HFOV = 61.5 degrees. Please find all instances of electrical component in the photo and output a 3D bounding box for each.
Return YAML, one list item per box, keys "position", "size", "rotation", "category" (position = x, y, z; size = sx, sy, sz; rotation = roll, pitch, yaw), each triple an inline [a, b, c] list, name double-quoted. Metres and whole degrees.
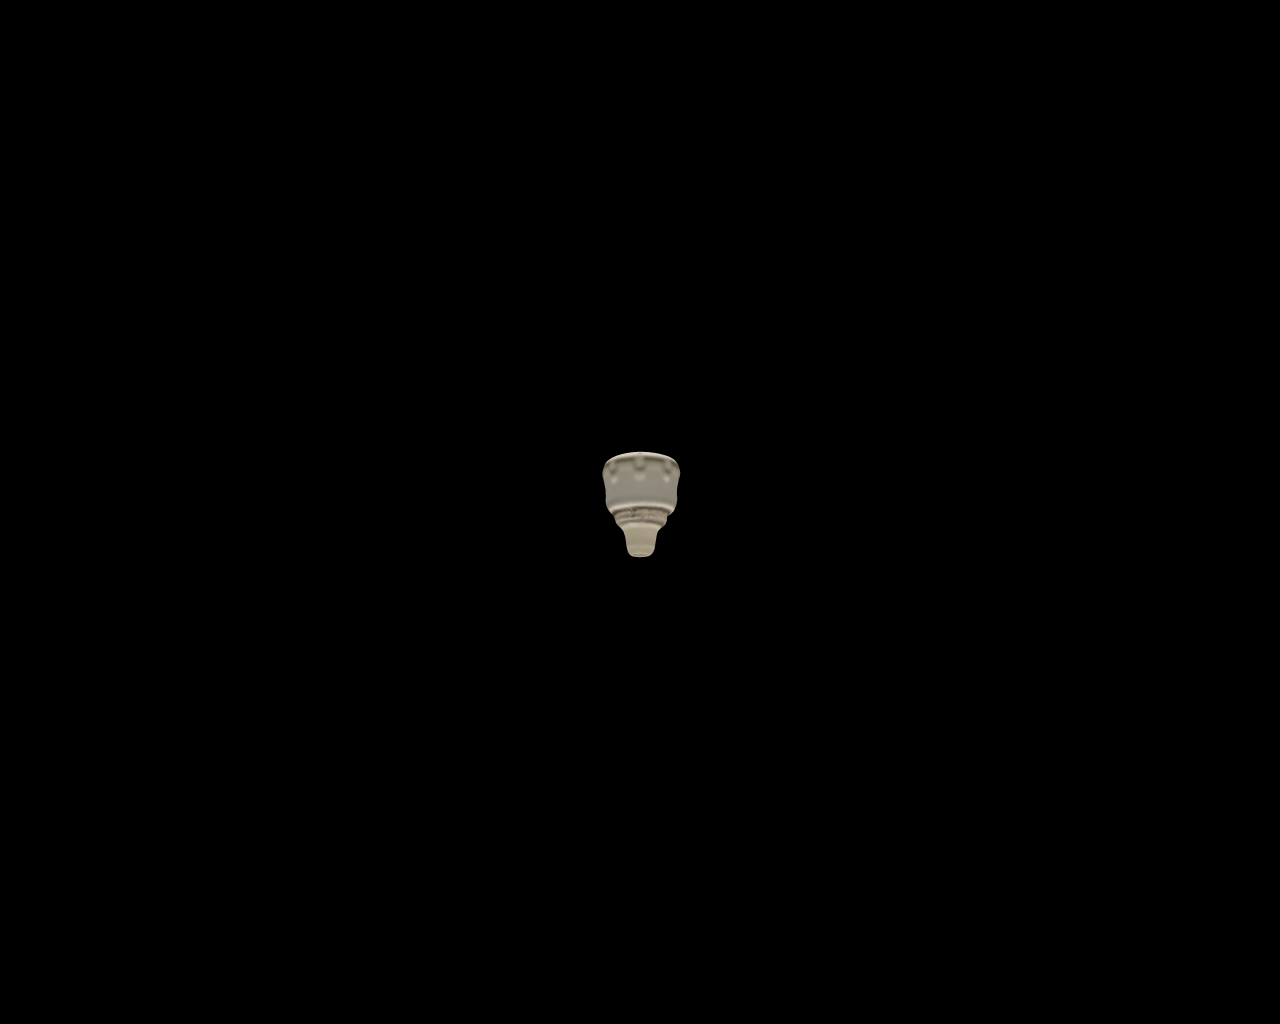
- position: [0.001, -0.003, 0.650]
  size: [0.048, 0.062, 0.048]
  rotation: [0, -15, 0]
  category: "electrical component"
